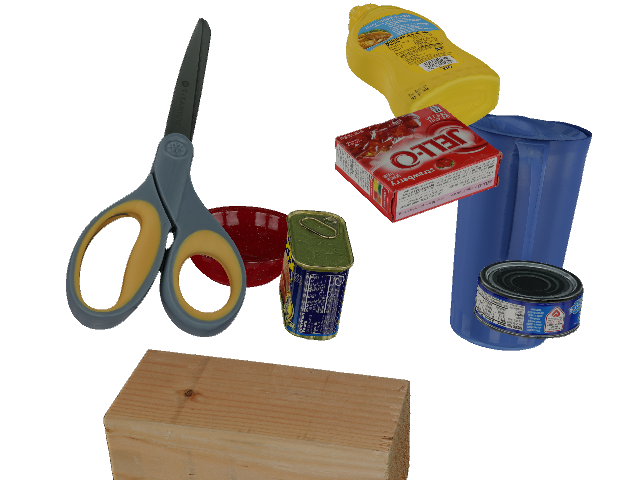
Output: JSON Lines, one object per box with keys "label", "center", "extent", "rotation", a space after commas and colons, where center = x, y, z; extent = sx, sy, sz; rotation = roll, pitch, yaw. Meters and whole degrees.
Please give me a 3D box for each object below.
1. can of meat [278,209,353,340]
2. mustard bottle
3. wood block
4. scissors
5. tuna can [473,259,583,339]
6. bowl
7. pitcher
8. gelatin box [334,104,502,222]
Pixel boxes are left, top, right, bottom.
{"label": "can of meat", "center": [-0.007, 0.032, 1.006], "extent": [0.057, 0.084, 0.102], "rotation": [4, 31, -9]}
{"label": "mustard bottle", "center": [0.078, -0.173, 1.003], "extent": [0.096, 0.058, 0.192], "rotation": [-20, 44, -18]}
{"label": "wood block", "center": [-0.042, 0.150, 0.789], "extent": [0.206, 0.090, 0.090], "rotation": [6, 31, 14]}
{"label": "scissors", "center": [-0.062, -0.031, 0.560], "extent": [0.096, 0.201, 0.016], "rotation": [26, -33, -1]}
{"label": "tuna can", "center": [0.168, 0.046, 0.864], "extent": [0.086, 0.034, 0.086], "rotation": [2, 21, -1]}
{"label": "bowl", "center": [-0.097, 0.013, 1.319], "extent": [0.162, 0.055, 0.162], "rotation": [4, 25, -2]}
{"label": "pitcher", "center": [0.204, -0.007, 1.135], "extent": [0.148, 0.243, 0.145], "rotation": [-9, 22, -39]}
{"label": "gelatin box", "center": [0.065, -0.054, 0.717], "extent": [0.089, 0.030, 0.073], "rotation": [-20, 43, -23]}
